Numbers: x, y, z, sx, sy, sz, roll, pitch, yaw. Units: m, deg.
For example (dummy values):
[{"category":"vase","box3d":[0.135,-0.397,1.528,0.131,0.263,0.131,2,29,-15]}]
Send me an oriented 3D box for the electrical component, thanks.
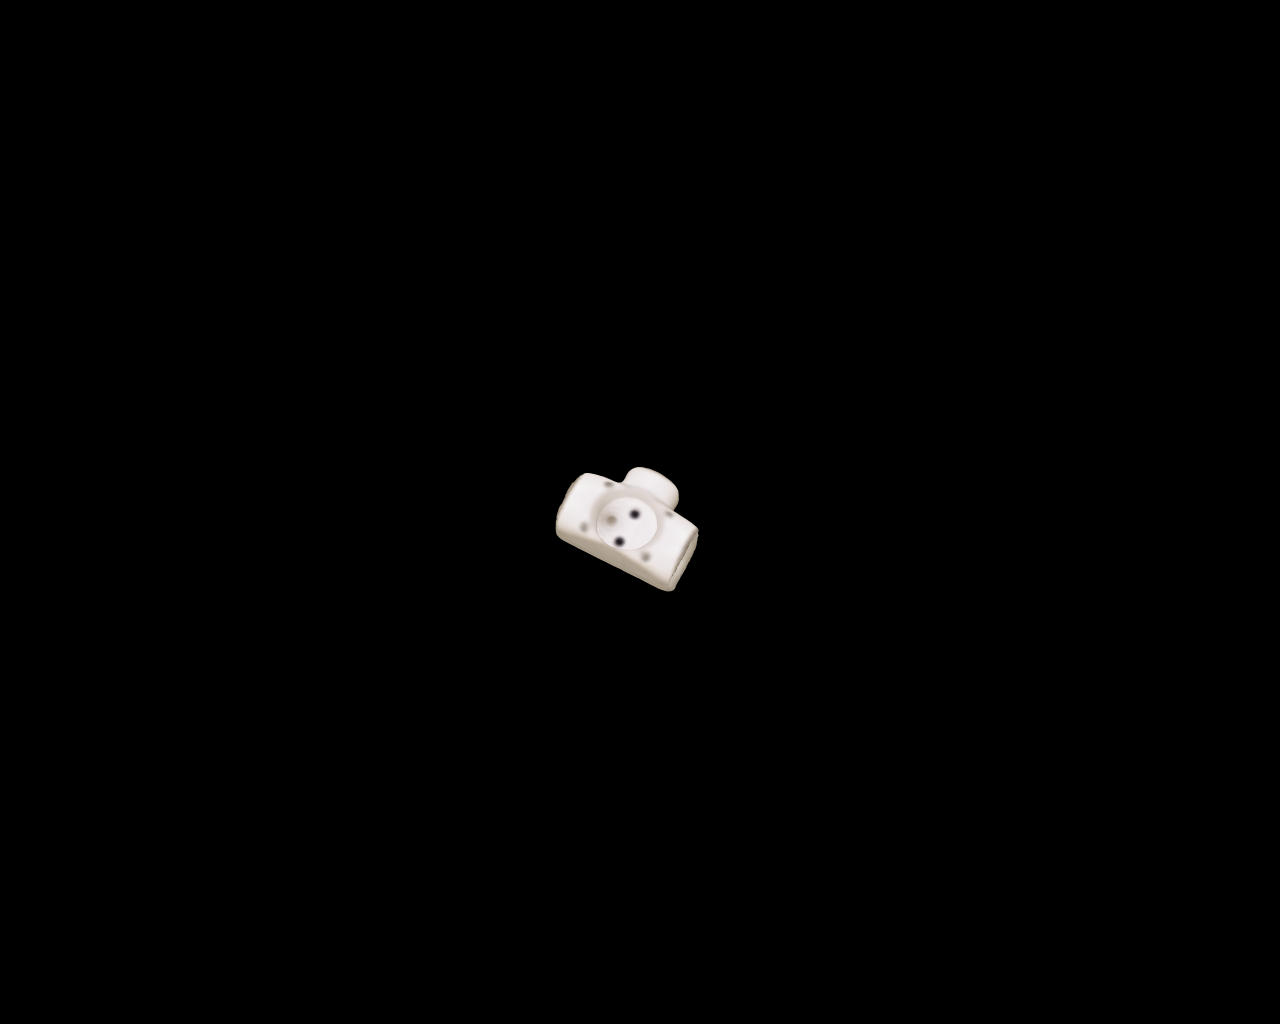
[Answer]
[{"category":"electrical component","box3d":[0.001,-0.003,0.650,0.077,0.079,0.044,26,-20,11]}]
